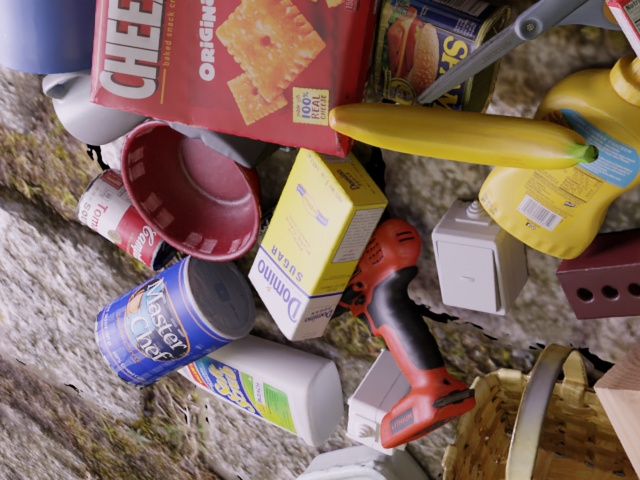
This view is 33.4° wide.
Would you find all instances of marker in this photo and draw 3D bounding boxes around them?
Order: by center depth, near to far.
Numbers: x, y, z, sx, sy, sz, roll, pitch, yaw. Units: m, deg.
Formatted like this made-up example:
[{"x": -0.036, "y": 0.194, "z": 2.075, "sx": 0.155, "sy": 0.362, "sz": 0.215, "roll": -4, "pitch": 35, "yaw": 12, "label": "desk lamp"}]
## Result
[{"x": -0.051, "y": -0.020, "z": 1.058, "sx": 0.020, "sy": 0.020, "sz": 0.121, "roll": 50, "pitch": 138, "yaw": -11, "label": "marker"}]

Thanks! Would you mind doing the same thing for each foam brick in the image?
[{"x": 0.241, "y": 0.028, "z": 0.859, "sx": 0.078, "sy": 0.051, "sz": 0.053, "roll": -9, "pitch": 120, "yaw": 41, "label": "foam brick"}]

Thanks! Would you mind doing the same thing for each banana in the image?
[{"x": 0.107, "y": -0.078, "z": 0.775, "sx": 0.198, "sy": 0.037, "sz": 0.069, "roll": 9, "pitch": 174, "yaw": 22, "label": "banana"}]

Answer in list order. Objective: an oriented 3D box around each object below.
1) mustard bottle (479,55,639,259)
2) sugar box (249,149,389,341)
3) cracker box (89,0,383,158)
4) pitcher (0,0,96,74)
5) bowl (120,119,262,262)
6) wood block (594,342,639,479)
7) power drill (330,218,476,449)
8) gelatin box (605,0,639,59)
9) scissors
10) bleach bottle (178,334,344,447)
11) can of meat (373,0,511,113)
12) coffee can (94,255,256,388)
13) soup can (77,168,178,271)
[{"x": 0.201, "y": -0.071, "z": 0.798, "sx": 0.096, "sy": 0.058, "sz": 0.192, "roll": 35, "pitch": 139, "yaw": 5, "label": "mustard bottle"}, {"x": -0.007, "y": 0.001, "z": 0.977, "sx": 0.093, "sy": 0.048, "sz": 0.176, "roll": 56, "pitch": 135, "yaw": 35, "label": "sugar box"}, {"x": -0.064, "y": -0.168, "z": 0.825, "sx": 0.214, "sy": 0.072, "sz": 0.164, "roll": 12, "pitch": 112, "yaw": 7, "label": "cracker box"}, {"x": -0.221, "y": -0.269, "z": 0.892, "sx": 0.145, "sy": 0.149, "sz": 0.243, "roll": -118, "pitch": 25, "yaw": -45, "label": "pitcher"}, {"x": -0.114, "y": -0.059, "z": 1.041, "sx": 0.162, "sy": 0.055, "sz": 0.162, "roll": 19, "pitch": 133, "yaw": 21, "label": "bowl"}, {"x": 0.321, "y": 0.182, "z": 0.870, "sx": 0.090, "sy": 0.090, "sz": 0.206, "roll": -6, "pitch": 116, "yaw": 60, "label": "wood block"}, {"x": 0.057, "y": 0.094, "z": 0.994, "sx": 0.185, "sy": 0.057, "sz": 0.188, "roll": -44, "pitch": 65, "yaw": 53, "label": "power drill"}, {"x": 0.242, "y": -0.142, "z": 0.700, "sx": 0.073, "sy": 0.030, "sz": 0.089, "roll": -35, "pitch": 105, "yaw": 6, "label": "gelatin box"}, {"x": 0.166, "y": -0.144, "z": 0.743, "sx": 0.096, "sy": 0.016, "sz": 0.202, "roll": 35, "pitch": 118, "yaw": -10, "label": "scissors"}, {"x": -0.098, "y": 0.147, "z": 1.208, "sx": 0.251, "sy": 0.068, "sz": 0.102, "roll": 15, "pitch": 134, "yaw": 29, "label": "bleach bottle"}, {"x": 0.091, "y": -0.143, "z": 0.819, "sx": 0.084, "sy": 0.057, "sz": 0.102, "roll": 25, "pitch": 137, "yaw": 19, "label": "can of meat"}, {"x": -0.154, "y": 0.083, "z": 1.132, "sx": 0.140, "sy": 0.102, "sz": 0.103, "roll": -29, "pitch": 106, "yaw": 28, "label": "coffee can"}, {"x": -0.196, "y": -0.023, "z": 1.127, "sx": 0.102, "sy": 0.068, "sz": 0.069, "roll": 33, "pitch": 138, "yaw": 9, "label": "soup can"}]
